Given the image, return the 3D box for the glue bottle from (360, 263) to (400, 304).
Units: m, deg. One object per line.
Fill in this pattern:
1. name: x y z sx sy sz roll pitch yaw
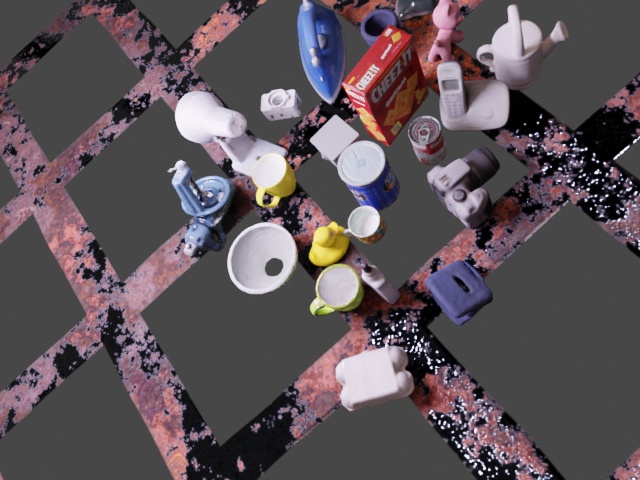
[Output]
1. glue bottle: 0.110 0.076 1.139 0.037 0.173 0.078 -47 62 -1

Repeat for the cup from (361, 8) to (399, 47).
1. cup: 0.159 -0.481 1.374 0.091 0.095 0.117 -34 63 6

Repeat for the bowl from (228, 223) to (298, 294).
1. bowl: -0.118 0.050 1.289 0.167 0.075 0.167 -7 68 18

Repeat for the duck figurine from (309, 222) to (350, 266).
1. duck figurine: 0.011 0.004 1.251 0.104 0.086 0.077 -47 62 -1

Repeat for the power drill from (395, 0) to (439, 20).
1. power drill: 0.202 -0.621 1.346 0.229 0.209 0.075 -8 68 18

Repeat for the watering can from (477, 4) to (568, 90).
1. watering can: 0.419 -0.412 1.195 0.172 0.194 0.101 -27 64 9

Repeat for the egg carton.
1. egg carton: 0.106 0.271 1.126 0.150 0.069 0.107 -20 65 12

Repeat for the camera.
1. camera: 0.310 -0.122 1.180 0.137 0.101 0.143 -39 62 3

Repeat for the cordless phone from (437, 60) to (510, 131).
1. cordless phone: 0.319 -0.309 1.199 0.147 0.185 0.094 -2 70 20

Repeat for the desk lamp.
1. desk lamp: -0.211 -0.252 1.357 0.202 0.214 0.118 24 80 26

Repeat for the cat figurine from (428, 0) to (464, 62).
1. cat figurine: 0.287 -0.489 1.316 0.067 0.118 0.128 16 77 25

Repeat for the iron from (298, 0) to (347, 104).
1. iron: -0.006 -0.477 1.407 0.118 0.142 0.258 -14 66 15

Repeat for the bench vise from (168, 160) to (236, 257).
1. bench vise: -0.270 -0.075 1.309 0.121 0.220 0.207 -10 67 17

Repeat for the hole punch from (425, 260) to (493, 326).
1. hole punch: 0.272 0.095 1.118 0.101 0.091 0.108 -40 62 3
